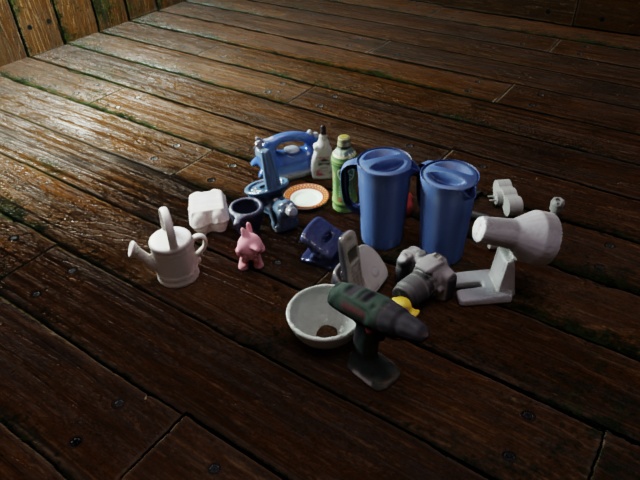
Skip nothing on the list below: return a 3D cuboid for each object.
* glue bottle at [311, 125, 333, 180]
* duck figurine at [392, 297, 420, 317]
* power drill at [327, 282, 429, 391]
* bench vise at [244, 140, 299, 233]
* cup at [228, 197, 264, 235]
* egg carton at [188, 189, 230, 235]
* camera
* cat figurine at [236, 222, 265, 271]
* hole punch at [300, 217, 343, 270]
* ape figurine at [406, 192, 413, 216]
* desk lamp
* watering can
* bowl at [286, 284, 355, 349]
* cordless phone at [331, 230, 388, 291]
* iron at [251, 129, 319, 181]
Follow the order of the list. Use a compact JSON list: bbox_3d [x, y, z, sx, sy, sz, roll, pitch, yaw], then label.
[{"bbox_3d":[0.010,-0.260,1.687,0.078,0.173,0.037,-7,38,-6],"label":"glue bottle"},{"bbox_3d":[0.166,0.156,1.220,0.104,0.086,0.078,17,42,23],"label":"duck figurine"},{"bbox_3d":[0.108,0.183,1.089,0.076,0.209,0.228,-32,47,-32],"label":"power drill"},{"bbox_3d":[-0.115,-0.145,1.508,0.206,0.220,0.122,25,46,31],"label":"bench vise"},{"bbox_3d":[-0.191,-0.043,1.483,0.091,0.095,0.118,8,39,13],"label":"cup"},{"bbox_3d":[-0.303,-0.079,1.555,0.107,0.069,0.150,-10,39,-10],"label":"egg carton"},{"bbox_3d":[0.218,0.086,1.295,0.137,0.101,0.142,-30,46,-31],"label":"camera"},{"bbox_3d":[-0.171,0.010,1.397,0.067,0.118,0.127,-5,38,-3],"label":"cat figurine"},{"bbox_3d":[0.013,0.005,1.416,0.100,0.091,0.109,15,41,21],"label":"hole punch"},{"bbox_3d":[0.221,-0.115,1.558,0.078,0.092,0.076,-11,39,-11],"label":"ape figurine"},{"bbox_3d":[0.406,0.034,1.261,0.203,0.214,0.117,-6,38,-4],"label":"desk lamp"},{"bbox_3d":[-0.354,0.014,1.338,0.173,0.194,0.100,-32,47,-32],"label":"watering can"},{"bbox_3d":[0.013,0.175,1.213,0.167,0.075,0.167,-1,38,1],"label":"bowl"},{"bbox_3d":[0.089,0.042,1.288,0.093,0.185,0.148,20,43,26],"label":"cordless phone"},{"bbox_3d":[-0.079,-0.272,1.733,0.259,0.141,0.118,-17,40,-18],"label":"iron"}]
